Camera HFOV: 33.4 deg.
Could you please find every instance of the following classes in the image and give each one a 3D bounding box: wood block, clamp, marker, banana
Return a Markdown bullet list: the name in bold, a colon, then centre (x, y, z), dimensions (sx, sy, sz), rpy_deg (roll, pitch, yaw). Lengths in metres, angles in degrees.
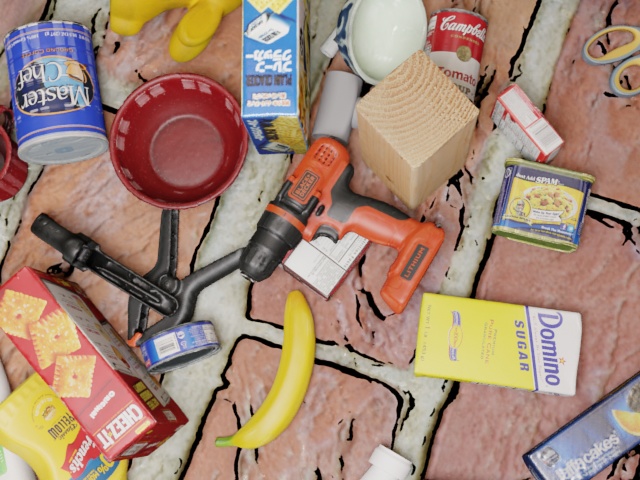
- **wood block**: centre (0.101, -0.111, 1.141), dimensions (0.090, 0.206, 0.091), rpy_deg (-42, 80, -4)
- **clamp**: centre (-0.255, 0.020, 1.186), dimensions (0.210, 0.164, 0.036), rpy_deg (25, 79, 51)
- **marker**: centre (0.043, -0.269, 1.268), dimensions (0.020, 0.020, 0.121), rpy_deg (36, 84, 9)
- **clamp**: centre (-0.157, 0.052, 1.212), dimensions (0.120, 0.039, 0.171), rpy_deg (21, 87, 24)
- **banana**: centre (-0.046, 0.155, 1.190), dimensions (0.069, 0.037, 0.198), rpy_deg (27, 83, 6)

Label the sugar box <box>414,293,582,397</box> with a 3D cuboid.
- **sugar box**: centre (0.195, 0.116, 1.177), dimensions (0.176, 0.048, 0.093), rpy_deg (6, 80, 6)

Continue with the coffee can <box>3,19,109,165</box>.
- **coffee can**: centre (-0.304, -0.168, 1.231), dimensions (0.103, 0.103, 0.140), rpy_deg (-11, 79, 2)

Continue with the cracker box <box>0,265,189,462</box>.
- **cracker box**: centre (-0.247, 0.135, 1.143), dimensions (0.072, 0.164, 0.214), rpy_deg (-41, 80, -2)

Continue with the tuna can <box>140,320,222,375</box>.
- **tuna can**: centre (-0.154, 0.119, 1.179), dimensions (0.086, 0.086, 0.034), rpy_deg (-20, 77, 0)

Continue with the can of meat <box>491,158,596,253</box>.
- **can of meat**: centre (0.248, -0.038, 1.195), dimensions (0.102, 0.057, 0.084), rpy_deg (13, 83, 6)

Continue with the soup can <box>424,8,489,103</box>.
- **soup can**: centre (0.151, -0.205, 1.225), dimensions (0.068, 0.068, 0.102), rpy_deg (11, 81, 5)

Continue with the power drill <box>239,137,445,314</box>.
- **power drill**: centre (0.027, 0.002, 1.163), dimensions (0.188, 0.057, 0.184), rpy_deg (32, 80, 6)

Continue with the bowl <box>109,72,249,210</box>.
- **bowl**: centre (-0.159, -0.109, 1.235), dimensions (0.162, 0.055, 0.162), rpy_deg (-1, 80, 4)

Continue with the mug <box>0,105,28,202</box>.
- **mug**: centre (-0.385, -0.101, 1.235), dimensions (0.093, 0.081, 0.117), rpy_deg (17, 82, 7)

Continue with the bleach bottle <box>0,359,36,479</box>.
- **bleach bottle**: centre (-0.399, 0.179, 1.198), dimensions (0.102, 0.068, 0.251), rpy_deg (-21, 77, -2)

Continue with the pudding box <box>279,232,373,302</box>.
- **pudding box**: centre (-0.008, 0.002, 1.214), dimensions (0.113, 0.039, 0.090), rpy_deg (37, 82, 6)

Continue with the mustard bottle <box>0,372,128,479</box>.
- **mustard bottle**: centre (-0.268, 0.234, 1.164), dimensions (0.191, 0.058, 0.096), rpy_deg (48, 46, -6)

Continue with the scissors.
- **scissors**: centre (0.407, -0.227, 1.238), dimensions (0.202, 0.016, 0.096), rpy_deg (-15, 81, 1)

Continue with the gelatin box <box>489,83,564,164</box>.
- **gelatin box**: centre (0.232, -0.127, 1.203), dimensions (0.030, 0.073, 0.089), rpy_deg (-36, 79, -4)
